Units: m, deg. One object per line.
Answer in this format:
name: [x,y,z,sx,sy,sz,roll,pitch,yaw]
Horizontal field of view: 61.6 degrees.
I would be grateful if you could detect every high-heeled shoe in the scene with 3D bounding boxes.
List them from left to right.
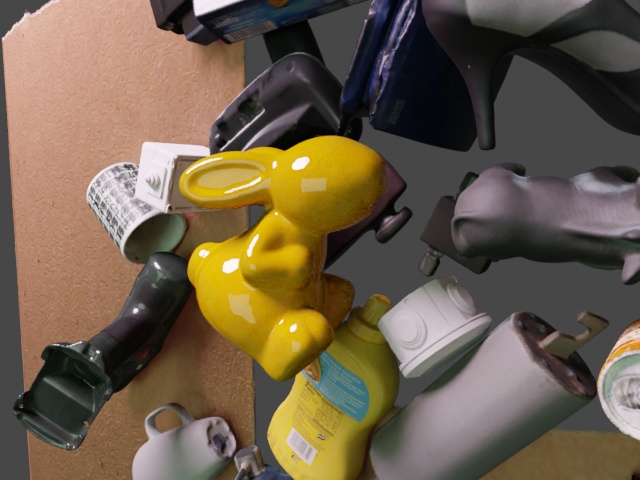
high-heeled shoe: [0.185,-0.127,0.302,0.249,0.086,0.145,-3,104,10]

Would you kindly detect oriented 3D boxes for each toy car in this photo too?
toy car: [-0.001,-0.001,0.495,0.089,0.053,0.202,48,119,4]

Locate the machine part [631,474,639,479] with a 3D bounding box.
machine part: [0.241,0.226,0.356,0.084,0.039,0.138,-9,90,41]

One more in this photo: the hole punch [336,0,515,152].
hole punch: [0.081,-0.127,0.394,0.092,0.116,0.142,31,112,21]

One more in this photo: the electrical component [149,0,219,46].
electrical component: [-0.123,-0.274,0.554,0.115,0.058,0.134,-23,80,36]

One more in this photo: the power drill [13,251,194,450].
power drill: [-0.225,0.130,0.585,0.086,0.207,0.232,36,108,3]

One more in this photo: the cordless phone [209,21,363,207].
cordless phone: [-0.052,-0.141,0.516,0.146,0.088,0.184,-33,65,34]

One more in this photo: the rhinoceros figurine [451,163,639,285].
rhinoceros figurine: [0.180,-0.014,0.330,0.191,0.112,0.073,6,95,27]

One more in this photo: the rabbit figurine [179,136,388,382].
rabbit figurine: [-0.021,-0.010,0.413,0.162,0.122,0.173,41,118,14]

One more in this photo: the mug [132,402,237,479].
mug: [-0.152,0.237,0.616,0.107,0.080,0.109,-34,69,21]

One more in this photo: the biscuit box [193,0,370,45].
biscuit box: [-0.009,-0.225,0.443,0.203,0.059,0.062,-9,82,20]

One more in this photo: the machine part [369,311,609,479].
machine part: [0.117,0.134,0.411,0.079,0.079,0.243,50,118,21]

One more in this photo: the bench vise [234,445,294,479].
bench vise: [-0.083,0.325,0.532,0.241,0.129,0.223,-22,100,17]

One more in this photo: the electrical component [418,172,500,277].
electrical component: [0.117,-0.004,0.430,0.063,0.021,0.094,36,113,27]
